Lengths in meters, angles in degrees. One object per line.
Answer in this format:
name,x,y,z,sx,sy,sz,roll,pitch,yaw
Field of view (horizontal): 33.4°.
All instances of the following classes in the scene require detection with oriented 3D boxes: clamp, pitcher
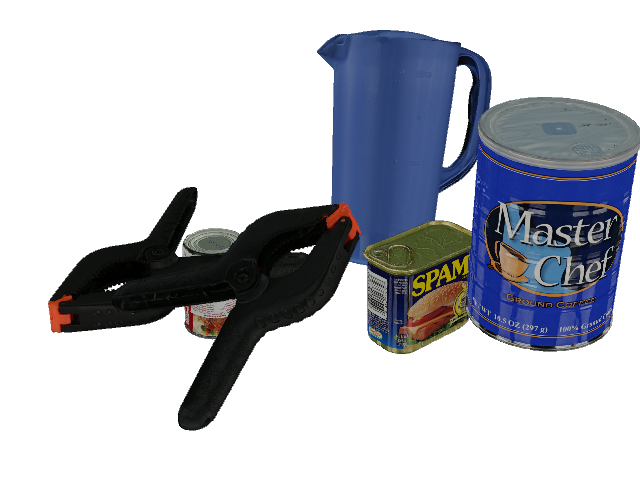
clamp,-0.045,0.042,0.684,0.171,0.120,0.039,-29,-28,5
clamp,-0.135,0.018,0.881,0.209,0.036,0.165,-21,38,-32
pitcher,0.083,-0.099,1.134,0.149,0.243,0.144,11,13,31

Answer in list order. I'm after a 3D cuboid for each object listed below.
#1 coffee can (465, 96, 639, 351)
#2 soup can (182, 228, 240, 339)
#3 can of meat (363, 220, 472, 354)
coffee can,0.152,-0.012,0.714,0.103,0.140,0.103,0,29,0
soup can,-0.114,0.046,1.153,0.068,0.102,0.068,1,25,-1
can of meat,0.086,0.040,0.923,0.101,0.084,0.058,-21,33,-34
